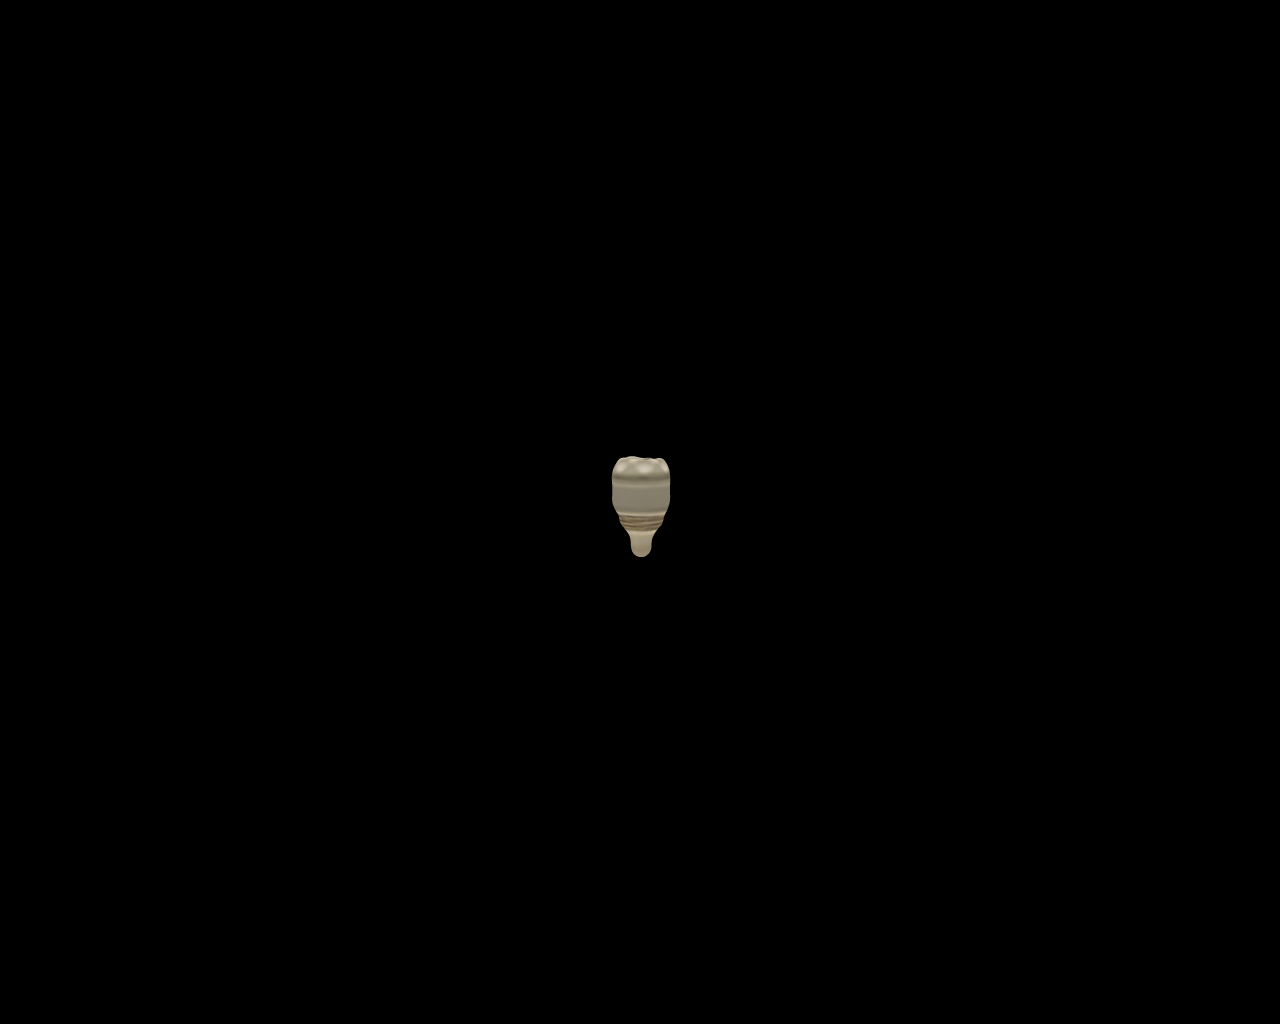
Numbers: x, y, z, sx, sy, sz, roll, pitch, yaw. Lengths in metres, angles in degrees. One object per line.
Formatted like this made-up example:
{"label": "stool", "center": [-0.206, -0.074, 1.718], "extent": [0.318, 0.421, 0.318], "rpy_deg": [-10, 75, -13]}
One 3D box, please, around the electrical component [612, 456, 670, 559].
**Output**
{"label": "electrical component", "center": [0.001, -0.003, 0.650], "extent": [0.035, 0.061, 0.035], "rpy_deg": [0, 7, 0]}
